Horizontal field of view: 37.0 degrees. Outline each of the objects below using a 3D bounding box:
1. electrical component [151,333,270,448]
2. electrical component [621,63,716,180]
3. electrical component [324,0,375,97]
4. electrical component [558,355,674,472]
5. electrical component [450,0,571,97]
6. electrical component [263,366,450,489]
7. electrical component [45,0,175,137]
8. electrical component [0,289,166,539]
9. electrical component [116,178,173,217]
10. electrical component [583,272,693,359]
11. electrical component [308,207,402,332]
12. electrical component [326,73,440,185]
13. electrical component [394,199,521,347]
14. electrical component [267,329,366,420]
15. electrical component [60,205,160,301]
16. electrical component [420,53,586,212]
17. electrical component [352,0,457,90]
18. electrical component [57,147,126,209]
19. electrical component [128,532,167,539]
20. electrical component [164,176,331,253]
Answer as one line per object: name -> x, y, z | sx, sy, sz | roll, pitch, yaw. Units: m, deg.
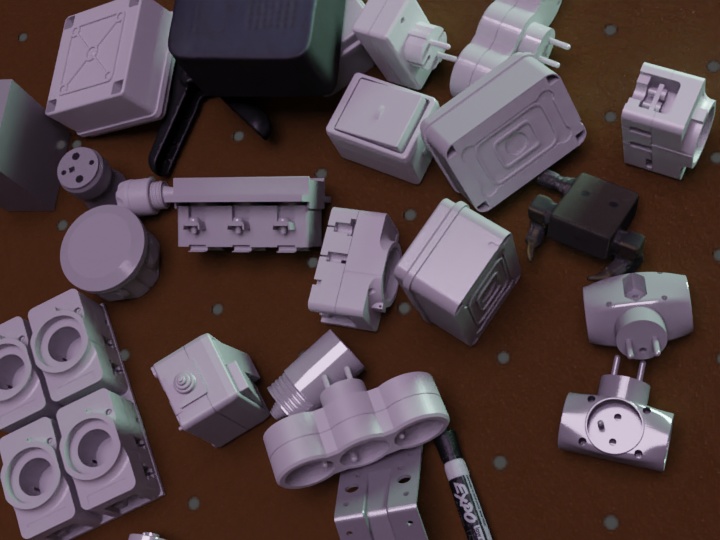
electrical component -> -0.117, 0.094, 0.858 | 0.061, 0.096, 0.061 | -31, 66, 2
electrical component -> 0.240, -0.113, 0.837 | 0.056, 0.089, 0.050 | 21, 77, 21
electrical component -> -0.036, -0.225, 0.973 | 0.078, 0.057, 0.113 | -35, 65, 1
electrical component -> 0.193, 0.102, 0.797 | 0.077, 0.044, 0.079 | 10, 73, 19
electrical component -> 0.141, -0.193, 0.914 | 0.074, 0.052, 0.138 | 26, 79, 22
electrical component -> -0.008, 0.108, 0.824 | 0.138, 0.052, 0.073 | -20, 59, -3
electrical component -> -0.229, -0.188, 0.997 | 0.109, 0.056, 0.108 | -7, 67, 35
electrical component -> -0.250, 0.121, 0.905 | 0.105, 0.060, 0.186 | -26, 66, 5
electrical component -> -0.187, -0.066, 0.970 | 0.061, 0.035, 0.035 | -6, 69, 11
electrical component -> 0.209, 0.040, 0.803 | 0.077, 0.043, 0.079 | -7, 33, 13
electrical component -> 0.000, 0.000, 0.884 | 0.056, 0.050, 0.089 | 8, 73, 18
electrical component -> 0.017, -0.125, 0.919 | 0.096, 0.061, 0.061 | 22, 78, 22
electrical component -> 0.076, 0.003, 0.828 | 0.057, 0.113, 0.078 | 32, 82, 20
electrical component -> -0.040, 0.090, 0.867 | 0.081, 0.043, 0.043 | -42, 65, -2
electrical component -> -0.219, -0.013, 0.950 | 0.080, 0.051, 0.080 | -5, 69, 14
electrical component -> 0.115, -0.113, 0.873 | 0.113, 0.078, 0.057 | -36, 37, 1
electrical component -> 0.049, -0.193, 0.917 | 0.076, 0.083, 0.047 | 23, 78, 32
electrical component -> -0.244, -0.082, 0.980 | 0.045, 0.055, 0.045 | -5, 69, 14
electrical component -> -0.173, 0.241, 0.851 | 0.044, 0.044, 0.065 | 3, 67, 17
electrical component -> -0.094, -0.047, 0.920 | 0.121, 0.079, 0.063 | 1, 93, 16
